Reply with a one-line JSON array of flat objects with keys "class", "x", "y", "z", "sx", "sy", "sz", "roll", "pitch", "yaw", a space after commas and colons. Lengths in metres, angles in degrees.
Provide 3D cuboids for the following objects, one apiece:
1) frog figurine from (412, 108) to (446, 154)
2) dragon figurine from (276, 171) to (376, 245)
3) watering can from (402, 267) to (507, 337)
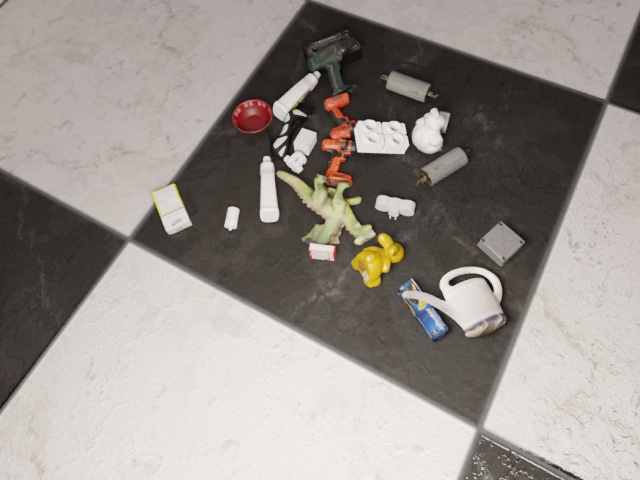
[{"class": "frog figurine", "x": 0.404, "y": -0.400, "z": 1.898, "sx": 0.123, "sy": 0.140, "sz": 0.156, "roll": -18, "pitch": -25, "yaw": -3}, {"class": "dragon figurine", "x": 0.006, "y": -0.091, "z": 1.816, "sx": 0.411, "sy": 0.246, "sz": 0.120, "roll": 15, "pitch": -15, "yaw": 12}, {"class": "watering can", "x": 0.443, "y": 0.203, "z": 1.621, "sx": 0.349, "sy": 0.228, "sz": 0.102, "roll": -14, "pitch": -28, "yaw": -21}]
